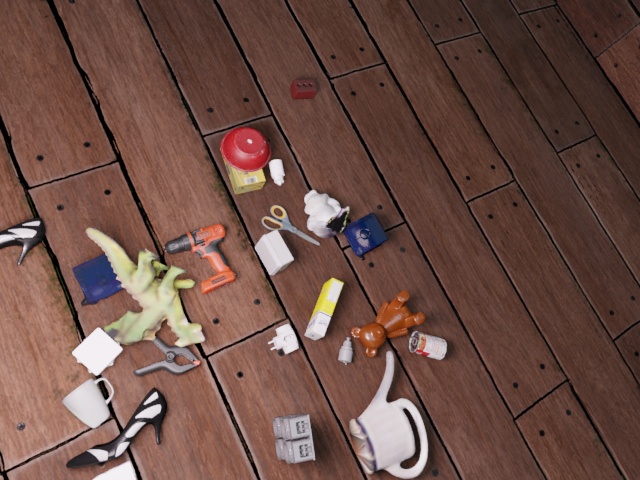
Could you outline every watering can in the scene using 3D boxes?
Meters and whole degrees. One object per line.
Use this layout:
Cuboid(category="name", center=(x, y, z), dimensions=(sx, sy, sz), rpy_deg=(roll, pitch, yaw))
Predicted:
Cuboid(category="watering can", center=(0.184, 0.519, 1.489), dimensions=(0.225, 0.102, 0.351), rpy_deg=(-14, 76, -21))

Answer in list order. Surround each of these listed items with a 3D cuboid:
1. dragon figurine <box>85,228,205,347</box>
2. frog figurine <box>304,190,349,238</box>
Cuboid(category="dragon figurine", center=(-0.484, 0.158, 1.378), dimensions=(0.408, 0.121, 0.246), rpy_deg=(28, 72, -12))
Cuboid(category="frog figurine", center=(0.005, -0.084, 1.676), dimensions=(0.161, 0.120, 0.139), rpy_deg=(30, 69, 34))
